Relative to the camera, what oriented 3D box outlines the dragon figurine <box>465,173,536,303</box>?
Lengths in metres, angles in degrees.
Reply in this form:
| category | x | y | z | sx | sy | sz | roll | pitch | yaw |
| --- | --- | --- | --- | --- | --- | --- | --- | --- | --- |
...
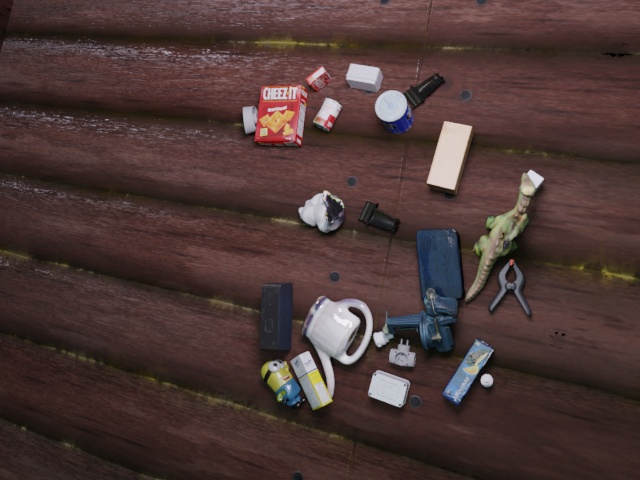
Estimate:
| category | x | y | z | sx | sy | sz | roll | pitch | yaw |
| --- | --- | --- | --- | --- | --- | --- | --- | --- | --- |
| dragon figurine | 0.521 | 0.003 | 1.489 | 0.123 | 0.241 | 0.411 | 24 | 89 | 15 |

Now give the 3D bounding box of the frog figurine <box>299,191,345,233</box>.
| category | x | y | z | sx | sy | sz | roll | pitch | yaw |
| --- | --- | --- | --- | --- | --- | --- | --- | --- | --- |
| frog figurine | 0.005 | -0.089 | 1.765 | 0.157 | 0.124 | 0.138 | -27 | 82 | 51 |

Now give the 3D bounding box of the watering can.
| category | x | y | z | sx | sy | sz | roll | pitch | yaw |
| --- | --- | --- | --- | --- | --- | --- | --- | --- | --- |
| watering can | 0.033 | 0.332 | 1.678 | 0.226 | 0.104 | 0.344 | 32 | 102 | 21 |
